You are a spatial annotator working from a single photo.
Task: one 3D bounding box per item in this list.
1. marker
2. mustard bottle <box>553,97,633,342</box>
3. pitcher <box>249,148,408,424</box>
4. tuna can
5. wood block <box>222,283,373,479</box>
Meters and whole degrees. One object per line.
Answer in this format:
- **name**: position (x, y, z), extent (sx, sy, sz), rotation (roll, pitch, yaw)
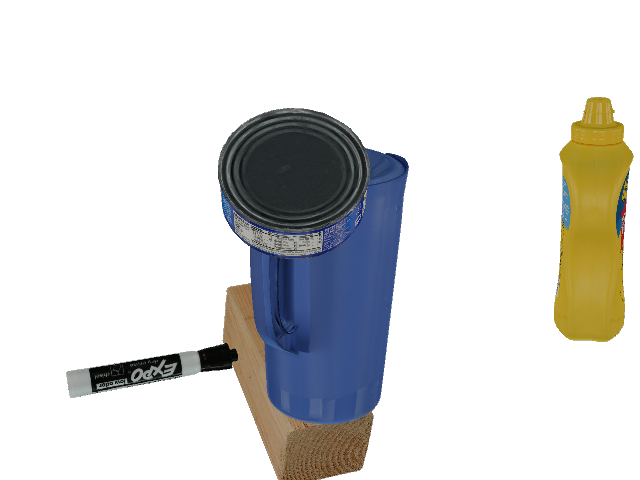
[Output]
- **marker**: position (-0.118, 0.091, 0.757), extent (0.121, 0.020, 0.020), rotation (-9, 2, -15)
- **mustard bottle**: position (0.223, -0.021, 0.872), extent (0.058, 0.192, 0.096), rotation (3, 19, 16)
- **pitcher**: position (0.000, 0.041, 0.954), extent (0.149, 0.243, 0.145), rotation (-3, 22, -13)
- **tuna can**: position (-0.015, -0.032, 0.611), extent (0.086, 0.086, 0.034), rotation (0, -33, -1)
- **wood block**: position (-0.028, 0.141, 1.112), extent (0.090, 0.090, 0.206), rotation (-8, 42, -19)
